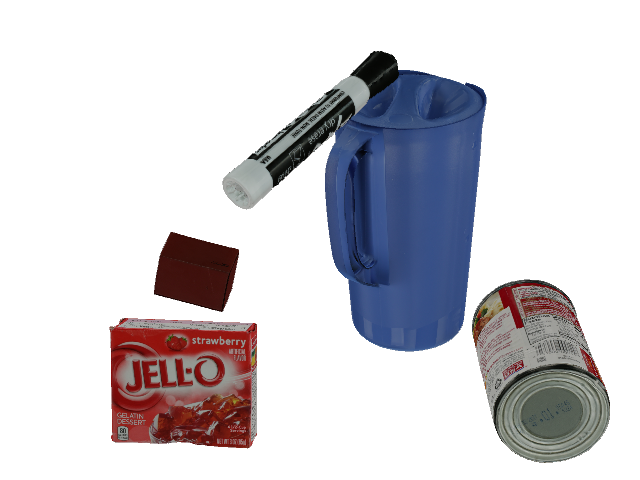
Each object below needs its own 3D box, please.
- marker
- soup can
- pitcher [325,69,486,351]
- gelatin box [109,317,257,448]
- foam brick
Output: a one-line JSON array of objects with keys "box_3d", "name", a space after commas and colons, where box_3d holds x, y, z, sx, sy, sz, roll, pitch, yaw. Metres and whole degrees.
[{"box_3d": [-0.001, -0.057, 0.518, 0.020, 0.020, 0.121, 0, 36, 50], "name": "marker"}, {"box_3d": [0.132, 0.077, 0.646, 0.068, 0.068, 0.102, 0, 26, 1], "name": "soup can"}, {"box_3d": [0.072, -0.019, 0.964, 0.149, 0.243, 0.145, -6, 30, -5], "name": "pitcher"}, {"box_3d": [-0.084, 0.087, 0.656, 0.089, 0.073, 0.030, 2, 8, 6], "name": "gelatin box"}, {"box_3d": [-0.132, 0.033, 1.131, 0.078, 0.051, 0.053, 15, 31, 1], "name": "foam brick"}]
